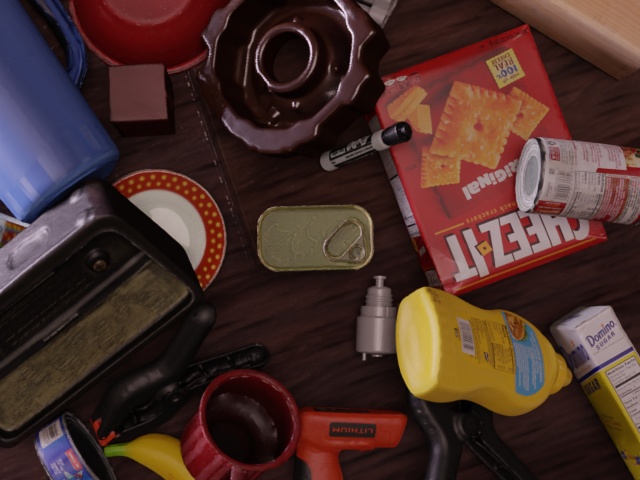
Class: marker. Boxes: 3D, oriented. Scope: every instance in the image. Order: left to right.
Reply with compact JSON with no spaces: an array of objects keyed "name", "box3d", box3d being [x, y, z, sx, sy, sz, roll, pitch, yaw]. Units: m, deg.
[{"name":"marker","box3d":[0.042,-0.085,0.964,0.020,0.121,0.020,8,75,-34]}]

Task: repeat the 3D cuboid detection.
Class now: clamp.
[{"name":"clamp","box3d":[-0.135,0.120,0.947,0.171,0.120,0.039,-32,48,-4]},{"name":"clamp","box3d":[0.136,0.175,0.975,0.164,0.036,0.210,2,71,-35]}]

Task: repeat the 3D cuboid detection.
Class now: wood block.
[{"name":"wood block","box3d":[0.229,-0.247,0.998,0.206,0.090,0.091,32,86,-1]}]

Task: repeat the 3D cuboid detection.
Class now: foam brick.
[{"name":"foam brick","box3d":[-0.162,-0.127,0.973,0.051,0.078,0.053,-3,86,-3]}]

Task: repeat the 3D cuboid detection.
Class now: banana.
[{"name":"banana","box3d":[-0.111,0.247,0.973,0.070,0.037,0.198,-38,88,12]}]

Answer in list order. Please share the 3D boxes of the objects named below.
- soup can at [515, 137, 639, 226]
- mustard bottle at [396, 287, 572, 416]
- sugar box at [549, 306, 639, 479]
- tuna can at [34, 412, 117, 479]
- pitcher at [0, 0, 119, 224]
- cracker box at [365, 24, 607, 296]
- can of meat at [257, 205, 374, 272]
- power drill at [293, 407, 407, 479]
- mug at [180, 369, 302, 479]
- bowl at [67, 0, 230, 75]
[{"name":"soup can","box3d":[0.229,-0.051,0.926,0.102,0.068,0.068,6,86,-7]},{"name":"mustard bottle","box3d":[0.157,0.107,0.957,0.191,0.058,0.096,16,53,-33]},{"name":"sugar box","box3d":[0.277,0.145,0.972,0.048,0.093,0.176,-32,88,-5]},{"name":"tuna can","box3d":[-0.215,0.197,0.944,0.033,0.086,0.086,-33,89,-4]},{"name":"pitcher","box3d":[-0.282,-0.144,0.947,0.149,0.145,0.243,-37,91,5]},{"name":"cracker box","box3d":[0.149,-0.070,0.990,0.164,0.072,0.214,-20,88,-4]},{"name":"can of meat","box3d":[-0.006,0.001,0.969,0.102,0.084,0.057,-2,86,-4]},{"name":"power drill","box3d":[0.036,0.249,0.969,0.184,0.057,0.187,4,85,-6]},{"name":"mug","box3d":[-0.075,0.182,0.935,0.093,0.082,0.117,15,54,-18]},{"name":"bowl","box3d":[-0.158,-0.237,0.992,0.162,0.055,0.162,0,86,-3]}]
